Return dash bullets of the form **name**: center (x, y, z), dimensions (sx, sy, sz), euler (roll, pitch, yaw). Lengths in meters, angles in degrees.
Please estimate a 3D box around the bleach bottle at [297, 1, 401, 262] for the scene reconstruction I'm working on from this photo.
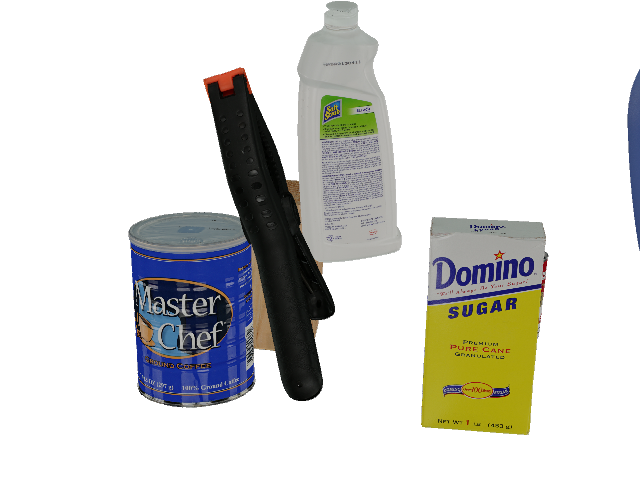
- **bleach bottle**: center (0.029, -0.104, 1.028), dimensions (0.102, 0.251, 0.068), euler (-9, 29, -15)

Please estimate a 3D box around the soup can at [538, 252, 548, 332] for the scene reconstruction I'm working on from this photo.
- **soup can**: center (0.229, 0.062, 1.261), dimensions (0.068, 0.102, 0.068), euler (3, 16, -1)

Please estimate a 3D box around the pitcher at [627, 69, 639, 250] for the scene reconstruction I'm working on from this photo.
- **pitcher**: center (0.252, -0.018, 0.603), dimensions (0.149, 0.243, 0.144), euler (-1, 22, 17)

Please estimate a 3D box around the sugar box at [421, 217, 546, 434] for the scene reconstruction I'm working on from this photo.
- **sugar box**: center (0.133, 0.071, 0.883), dimensions (0.093, 0.176, 0.048), euler (2, 21, 7)

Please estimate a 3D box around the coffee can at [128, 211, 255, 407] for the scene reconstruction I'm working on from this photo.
- **coffee can**: center (-0.107, 0.056, 0.905), dimensions (0.103, 0.140, 0.103), euler (0, 16, 0)

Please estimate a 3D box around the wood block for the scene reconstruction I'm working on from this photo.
- **wood block**: center (-0.044, 0.033, 1.388), dimensions (0.090, 0.206, 0.090), euler (6, 23, 3)

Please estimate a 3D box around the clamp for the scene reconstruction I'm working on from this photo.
- **clamp**: center (-0.031, -0.012, 0.721), dimensions (0.036, 0.210, 0.164), euler (-16, 6, 7)
